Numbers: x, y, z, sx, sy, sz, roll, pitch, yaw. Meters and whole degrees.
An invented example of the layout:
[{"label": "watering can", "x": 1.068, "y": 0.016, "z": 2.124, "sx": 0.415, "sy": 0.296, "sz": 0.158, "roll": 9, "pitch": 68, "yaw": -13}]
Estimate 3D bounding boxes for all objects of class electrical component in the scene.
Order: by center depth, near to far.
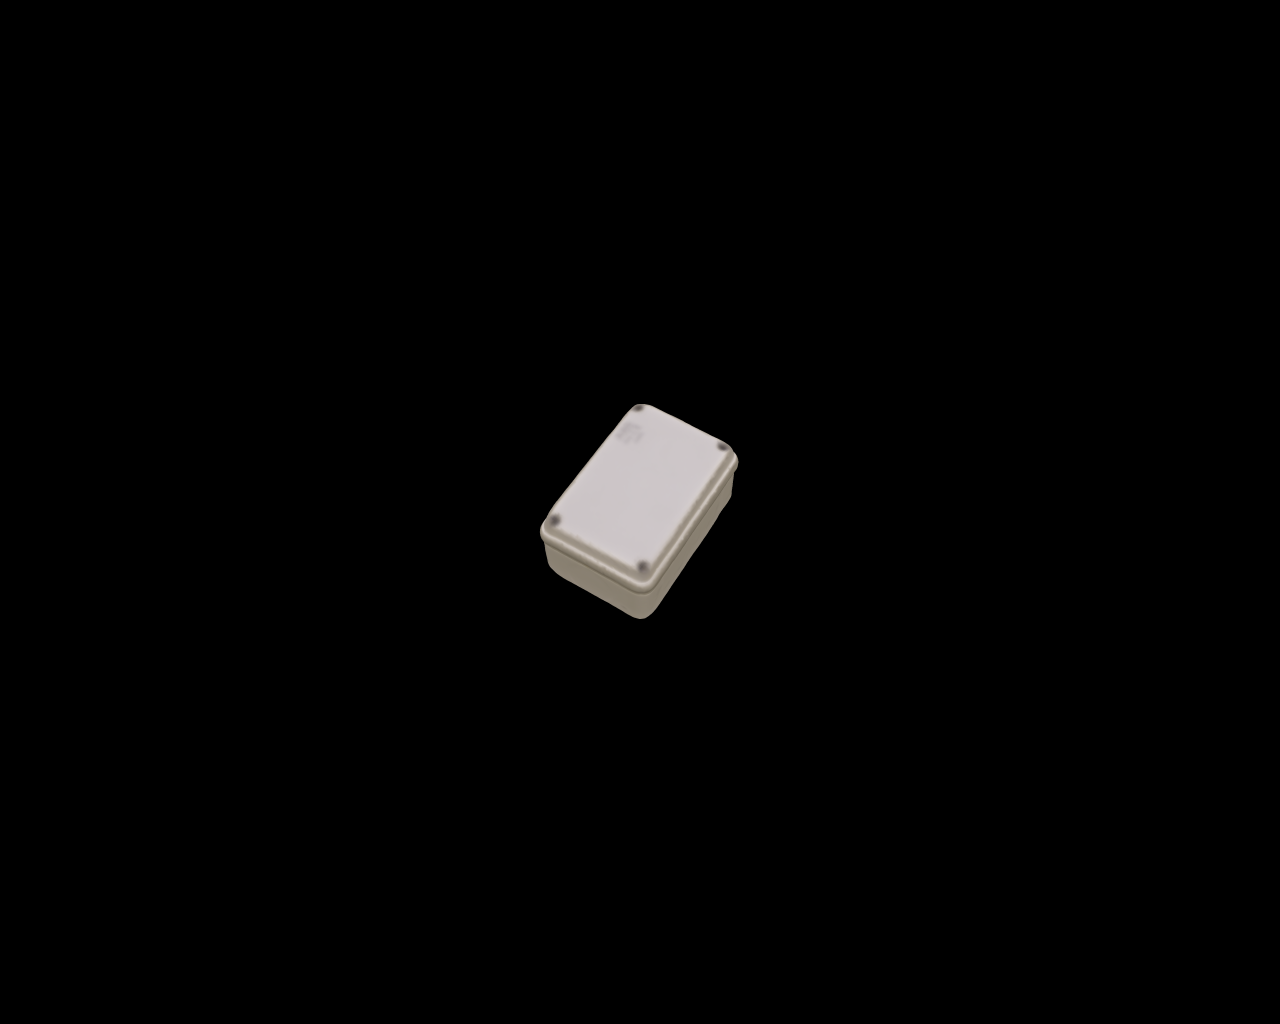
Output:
[{"label": "electrical component", "x": 0.001, "y": -0.003, "z": 0.650, "sx": 0.078, "sy": 0.113, "sz": 0.057, "roll": 28, "pitch": -28, "yaw": 16}]
